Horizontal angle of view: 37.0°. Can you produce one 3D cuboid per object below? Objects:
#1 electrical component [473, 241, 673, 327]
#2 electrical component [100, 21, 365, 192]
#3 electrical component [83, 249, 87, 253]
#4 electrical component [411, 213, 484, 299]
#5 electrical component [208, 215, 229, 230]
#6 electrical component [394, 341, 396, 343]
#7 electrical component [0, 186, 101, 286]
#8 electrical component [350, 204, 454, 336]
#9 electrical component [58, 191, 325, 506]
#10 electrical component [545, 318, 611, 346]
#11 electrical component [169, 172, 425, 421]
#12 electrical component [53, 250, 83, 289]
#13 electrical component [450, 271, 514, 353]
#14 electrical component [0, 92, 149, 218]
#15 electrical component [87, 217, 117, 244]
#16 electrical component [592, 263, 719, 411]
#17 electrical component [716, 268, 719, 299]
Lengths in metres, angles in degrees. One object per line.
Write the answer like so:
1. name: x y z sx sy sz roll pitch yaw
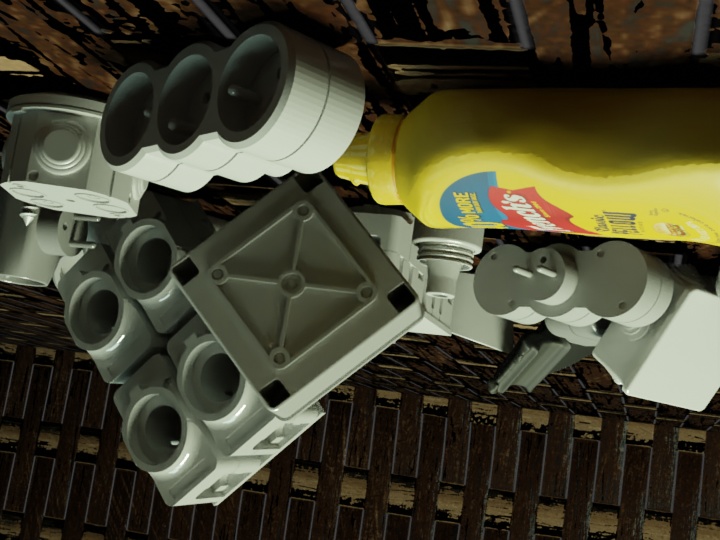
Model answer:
1. electrical component: 0.134 0.007 0.735 0.138 0.052 0.074 -1 167 43
2. electrical component: -0.047 -0.063 0.470 0.074 0.052 0.138 16 167 -42
3. electrical component: -0.198 -0.026 0.856 0.043 0.043 0.062 10 153 -10
4. electrical component: 0.052 -0.015 0.646 0.048 0.062 0.048 8 171 1
5. electrical component: -0.112 -0.022 0.813 0.046 0.040 0.040 19 167 -25
6. electrical component: 0.012 0.027 0.923 0.042 0.063 0.081 6 171 6
7. electrical component: -0.215 -0.029 0.742 0.079 0.077 0.044 5 170 18
8. electrical component: 0.000 0.000 0.783 0.105 0.060 0.186 5 170 18
9. electrical component: -0.121 0.051 0.721 0.105 0.186 0.060 -42 155 19
10. electrical component: 0.190 0.030 0.820 0.095 0.053 0.059 14 169 -32
11. electrical component: -0.036 0.014 0.632 0.108 0.109 0.056 52 176 13
12. electrical component: -0.191 -0.007 0.934 0.138 0.052 0.073 6 -155 -10
13. electrical component: 0.083 0.035 0.905 0.099 0.064 0.099 8 171 1
14. electrical component: -0.151 -0.061 0.576 0.080 0.051 0.080 8 170 1
15. electrical component: -0.204 -0.037 0.795 0.065 0.044 0.044 11 171 10
16. electrical component: 0.225 0.046 0.763 0.100 0.099 0.048 15 -158 -35
17. electrical component: 0.247 0.007 0.682 0.044 0.044 0.065 6 175 12
